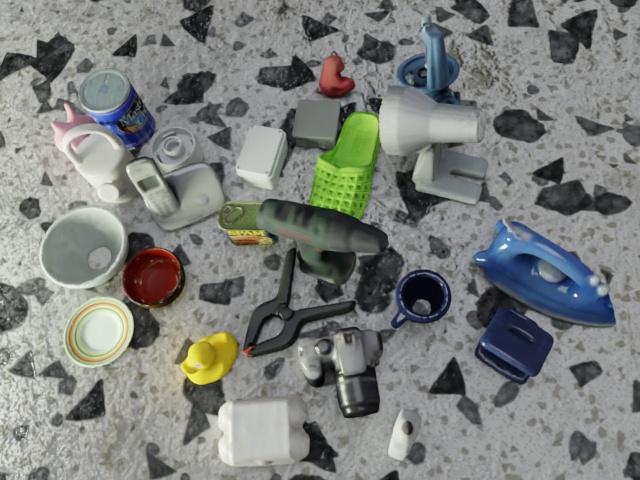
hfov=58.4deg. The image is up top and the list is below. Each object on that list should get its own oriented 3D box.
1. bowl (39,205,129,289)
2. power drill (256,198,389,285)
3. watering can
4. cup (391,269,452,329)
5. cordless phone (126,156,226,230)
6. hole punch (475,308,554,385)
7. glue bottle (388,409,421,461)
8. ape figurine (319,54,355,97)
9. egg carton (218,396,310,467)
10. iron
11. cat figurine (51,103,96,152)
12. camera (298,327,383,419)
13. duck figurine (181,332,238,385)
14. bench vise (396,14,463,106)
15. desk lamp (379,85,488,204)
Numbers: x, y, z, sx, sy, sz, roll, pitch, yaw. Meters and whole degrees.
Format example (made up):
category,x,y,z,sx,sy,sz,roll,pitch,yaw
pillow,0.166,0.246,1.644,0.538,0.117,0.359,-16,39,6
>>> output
category,x,y,z,sx,sy,sz,roll,pitch,yaw
bowl,-0.433,0.022,1.088,0.167,0.075,0.167,-2,67,5
power drill,0.009,0.003,0.978,0.229,0.208,0.076,18,71,13
watering can,-0.410,-0.151,1.092,0.101,0.194,0.172,-42,70,-11
cup,0.165,0.116,0.977,0.118,0.095,0.091,-43,70,-12
cordless phone,-0.266,-0.105,1.063,0.147,0.185,0.094,-25,67,-5
hole punch,0.320,0.167,0.943,0.108,0.091,0.101,31,74,17
glue bottle,0.129,0.291,0.866,0.037,0.173,0.078,18,71,13
ape figurine,0.031,-0.345,1.183,0.076,0.092,0.077,-23,67,-4
egg carton,-0.092,0.313,0.936,0.150,0.069,0.107,-7,67,3
iron,0.394,0.052,0.956,0.257,0.141,0.119,33,74,17
cat figurine,-0.505,-0.221,1.172,0.067,0.118,0.127,-13,67,1
camera,0.040,0.221,0.944,0.143,0.101,0.137,-10,67,2
duck figurine,-0.193,0.197,0.985,0.105,0.086,0.077,-40,69,-11
bench vise,0.230,-0.307,1.078,0.121,0.220,0.207,-42,70,-11
desk lamp,0.210,-0.177,1.030,0.203,0.214,0.118,15,70,12
